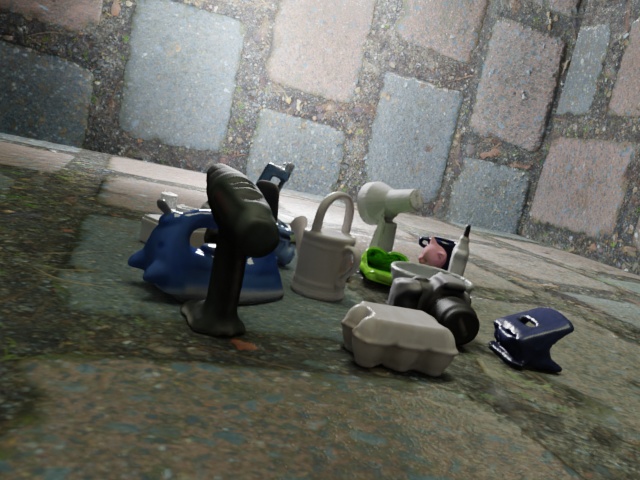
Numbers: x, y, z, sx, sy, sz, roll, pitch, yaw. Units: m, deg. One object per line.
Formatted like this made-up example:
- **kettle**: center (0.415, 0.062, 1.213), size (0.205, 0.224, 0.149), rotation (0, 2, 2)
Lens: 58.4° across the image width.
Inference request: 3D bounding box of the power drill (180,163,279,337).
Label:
- **power drill**: center (-0.127, 0.011, 0.768), size (0.076, 0.208, 0.228), rotation (8, 10, -29)

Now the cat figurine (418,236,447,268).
- **cat figurine**: center (0.269, 0.048, 1.392), size (0.067, 0.118, 0.128), rotation (13, 9, 3)

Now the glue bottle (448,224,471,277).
- **glue bottle**: center (0.303, 0.050, 1.254), size (0.037, 0.173, 0.078), rotation (15, 9, 12)

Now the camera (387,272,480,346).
- **camera**: center (0.197, 0.112, 0.951), size (0.143, 0.101, 0.136), rotation (11, 9, -11)

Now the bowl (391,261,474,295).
- **bowl**: center (0.213, 0.099, 1.134), size (0.167, 0.075, 0.167), rotation (13, 9, -2)

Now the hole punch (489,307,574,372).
- **hole punch**: center (0.339, 0.153, 0.926), size (0.101, 0.091, 0.108), rotation (11, 9, -10)

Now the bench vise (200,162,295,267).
- **bench vise**: center (-0.138, -0.065, 1.185), size (0.208, 0.220, 0.121), rotation (10, 9, -16)

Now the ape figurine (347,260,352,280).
- **ape figurine**: center (0.037, 0.037, 1.213), size (0.076, 0.092, 0.078), rotation (14, 9, 4)

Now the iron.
- **iron**: center (-0.154, 0.019, 0.897), size (0.259, 0.141, 0.118), rotation (6, 11, -36)

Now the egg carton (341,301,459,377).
- **egg carton**: center (0.106, 0.134, 0.783), size (0.150, 0.069, 0.107), rotation (10, 9, -16)

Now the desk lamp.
- **desk lamp**: center (0.189, -0.044, 1.543), size (0.118, 0.213, 0.202), rotation (4, 12, -43)

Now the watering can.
- **watering can**: center (0.008, 0.004, 1.051), size (0.172, 0.194, 0.101), rotation (16, 10, 22)

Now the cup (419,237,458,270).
- **cup**: center (0.322, 0.043, 1.575), size (0.117, 0.095, 0.092), rotation (13, 9, 4)

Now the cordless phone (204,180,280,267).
- **cordless phone**: center (-0.137, -0.026, 1.057), size (0.147, 0.185, 0.094), rotation (17, 10, 27)
